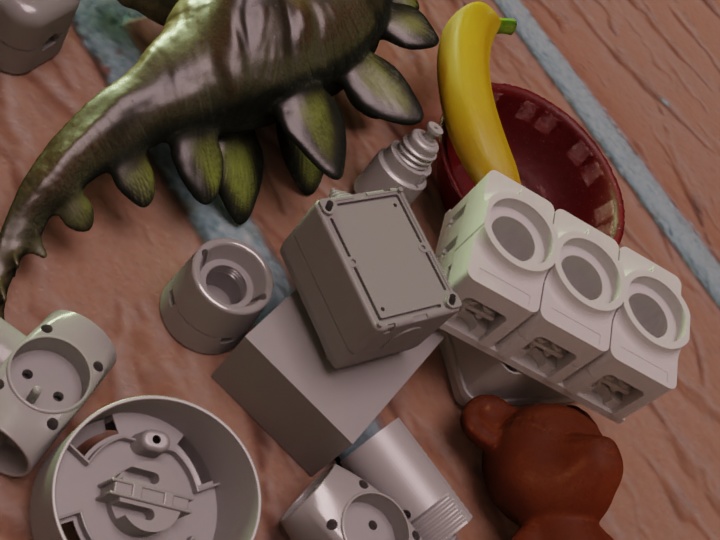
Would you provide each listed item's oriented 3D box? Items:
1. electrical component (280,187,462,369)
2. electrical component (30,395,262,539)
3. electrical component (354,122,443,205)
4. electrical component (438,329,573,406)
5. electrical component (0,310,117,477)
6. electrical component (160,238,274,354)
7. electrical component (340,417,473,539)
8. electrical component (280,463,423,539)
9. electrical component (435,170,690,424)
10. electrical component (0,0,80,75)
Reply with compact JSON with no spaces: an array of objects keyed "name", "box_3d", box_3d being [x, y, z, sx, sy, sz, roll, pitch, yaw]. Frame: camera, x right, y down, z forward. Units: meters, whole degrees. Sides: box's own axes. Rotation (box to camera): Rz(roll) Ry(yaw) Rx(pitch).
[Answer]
[{"name":"electrical component","box_3d":[0.000,0.000,0.603,0.062,0.061,0.096,-12,67,-37]},{"name":"electrical component","box_3d":[-0.107,0.113,0.526,0.099,0.064,0.099,20,56,-33]},{"name":"electrical component","box_3d":[0.029,-0.069,0.731,0.040,0.078,0.040,27,35,-21]},{"name":"electrical component","box_3d":[0.112,0.046,0.717,0.113,0.057,0.078,2,60,-31]},{"name":"electrical component","box_3d":[-0.176,0.050,0.541,0.079,0.044,0.077,38,48,-7]},{"name":"electrical component","box_3d":[-0.082,0.014,0.623,0.055,0.047,0.055,16,53,-23]},{"name":"electrical component","box_3d":[0.030,0.130,0.619,0.043,0.043,0.081,-30,79,-41]},{"name":"electrical component","box_3d":[-0.010,0.157,0.575,0.077,0.044,0.079,44,48,0]},{"name":"electrical component","box_3d":[0.123,0.015,0.662,0.150,0.061,0.089,28,49,-14]},{"name":"electrical component","box_3d":[-0.221,-0.175,0.652,0.095,0.059,0.053,43,48,-1]}]
